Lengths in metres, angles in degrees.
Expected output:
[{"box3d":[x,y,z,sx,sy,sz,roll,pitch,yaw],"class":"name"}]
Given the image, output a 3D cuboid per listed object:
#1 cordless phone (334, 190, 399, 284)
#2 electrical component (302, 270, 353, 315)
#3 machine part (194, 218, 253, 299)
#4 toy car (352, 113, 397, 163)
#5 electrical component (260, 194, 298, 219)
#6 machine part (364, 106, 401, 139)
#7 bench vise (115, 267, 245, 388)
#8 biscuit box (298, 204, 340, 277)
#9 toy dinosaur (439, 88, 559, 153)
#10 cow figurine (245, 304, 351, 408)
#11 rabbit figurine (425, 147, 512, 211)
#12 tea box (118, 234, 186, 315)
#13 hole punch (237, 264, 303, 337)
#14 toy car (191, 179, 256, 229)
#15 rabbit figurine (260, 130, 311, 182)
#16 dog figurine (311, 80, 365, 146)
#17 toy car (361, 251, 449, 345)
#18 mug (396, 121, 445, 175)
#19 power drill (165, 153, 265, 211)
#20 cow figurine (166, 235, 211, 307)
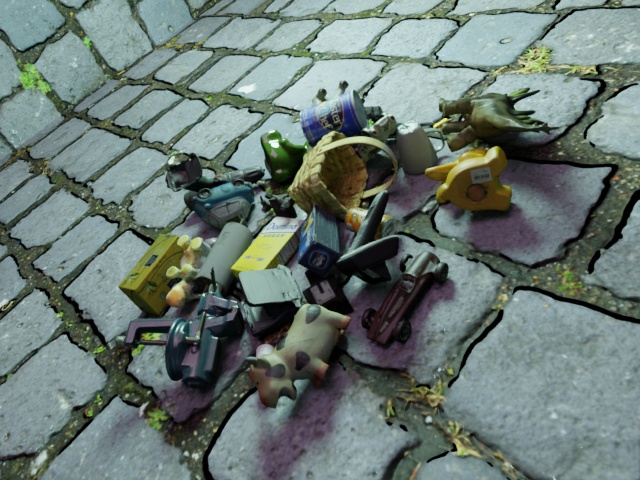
[{"box3d":[0.106,-0.016,1.002,0.184,0.089,0.146,-67,9,-14],"class":"cordless phone"},{"box3d":[0.006,0.104,1.037,0.075,0.047,0.119,-32,38,-4],"class":"electrical component"},{"box3d":[-0.215,0.043,1.213,0.079,0.079,0.243,-3,46,29],"class":"machine part"},{"box3d":[0.126,-0.231,1.246,0.073,0.056,0.201,-41,-2,-12],"class":"toy car"},{"box3d":[-0.097,-0.076,1.259,0.045,0.078,0.102,-32,25,-35],"class":"electrical component"},{"box3d":[0.155,-0.279,1.302,0.084,0.138,0.039,7,78,33],"class":"machine part"},{"box3d":[-0.278,0.179,1.056,0.241,0.128,0.223,0,64,6],"class":"bench vise"},{"box3d":[-0.002,-0.003,1.091,0.059,0.063,0.203,-56,12,20],"class":"biscuit box"},{"box3d":[0.358,-0.261,1.124,0.199,0.104,0.471,-12,22,11],"class":"toy dinosaur"},{"box3d":[-0.042,0.194,0.912,0.127,0.085,0.195,25,60,11],"class":"cow figurine"},{"box3d":[0.304,-0.125,1.081,0.162,0.121,0.173,-18,25,27],"class":"rabbit figurine"},{"box3d":[-0.375,0.078,1.258,0.068,0.098,0.169,3,50,35],"class":"tea box"},{"box3d":[-0.100,0.121,1.069,0.116,0.092,0.142,-6,31,-18],"class":"hole punch"},{"box3d":[-0.234,-0.079,1.354,0.162,0.109,0.103,-19,64,-5],"class":"toy car"},{"box3d":[-0.051,-0.221,1.379,0.170,0.121,0.159,-20,41,-13],"class":"rabbit figurine"},{"box3d":[0.032,-0.304,1.435,0.172,0.121,0.190,-25,47,47],"class":"dog figurine"},{"box3d":[0.150,0.097,0.957,0.089,0.053,0.202,19,57,39],"class":"toy car"},{"box3d":[0.223,-0.216,1.208,0.110,0.107,0.081,-22,41,12],"class":"mug"},{"box3d":[-0.280,-0.157,1.387,0.232,0.207,0.086,-25,78,17],"class":"power drill"},{"box3d":[-0.294,0.081,1.223,0.068,0.098,0.167,3,67,26],"class":"cow figurine"}]
